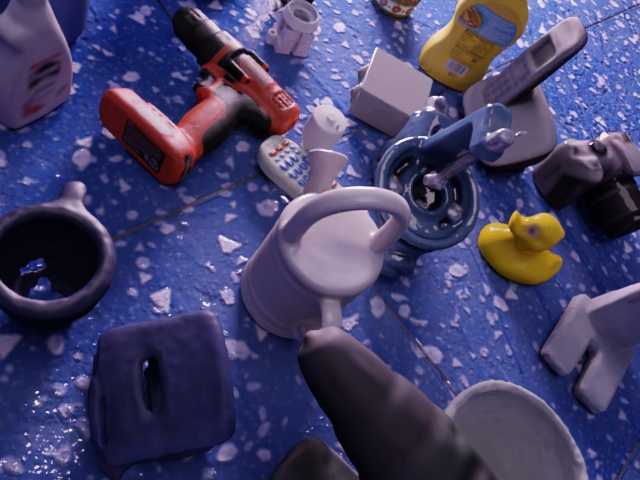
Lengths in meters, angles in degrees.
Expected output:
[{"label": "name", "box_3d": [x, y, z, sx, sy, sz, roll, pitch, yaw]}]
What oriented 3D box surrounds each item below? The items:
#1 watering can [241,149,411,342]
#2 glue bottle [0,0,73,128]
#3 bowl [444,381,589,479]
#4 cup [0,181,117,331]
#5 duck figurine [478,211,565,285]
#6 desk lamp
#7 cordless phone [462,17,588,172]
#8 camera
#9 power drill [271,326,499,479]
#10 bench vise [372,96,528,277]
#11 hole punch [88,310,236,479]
[{"label": "watering can", "box_3d": [0.003, 0.002, 0.500, 0.101, 0.193, 0.172, -13, 69, -31]}, {"label": "glue bottle", "box_3d": [-0.245, -0.170, 0.486, 0.037, 0.173, 0.078, 37, 53, -2]}, {"label": "bowl", "box_3d": [0.160, 0.221, 0.529, 0.168, 0.074, 0.167, 12, 58, -20]}, {"label": "cup", "box_3d": [-0.208, 0.020, 0.446, 0.092, 0.094, 0.118, 15, 57, -18]}, {"label": "duck figurine", "box_3d": [0.257, 0.003, 0.694, 0.105, 0.086, 0.077, 31, 54, -8]}, {"label": "desk lamp", "box_3d": [0.389, 0.074, 0.639, 0.118, 0.213, 0.204, 47, 53, 4]}, {"label": "cordless phone", "box_3d": [0.278, -0.186, 0.749, 0.094, 0.184, 0.147, 3, 62, -25]}, {"label": "camera", "box_3d": [0.398, -0.076, 0.799, 0.143, 0.100, 0.136, -8, 67, -30]}, {"label": "power drill", "box_3d": [0.040, 0.176, 0.411, 0.229, 0.208, 0.076, 42, 53, 1]}, {"label": "bench vise", "box_3d": [0.115, -0.089, 0.591, 0.122, 0.219, 0.207, 6, 60, -23]}, {"label": "hole punch", "box_3d": [-0.122, 0.116, 0.437, 0.101, 0.091, 0.108, -1, 63, -27]}]
